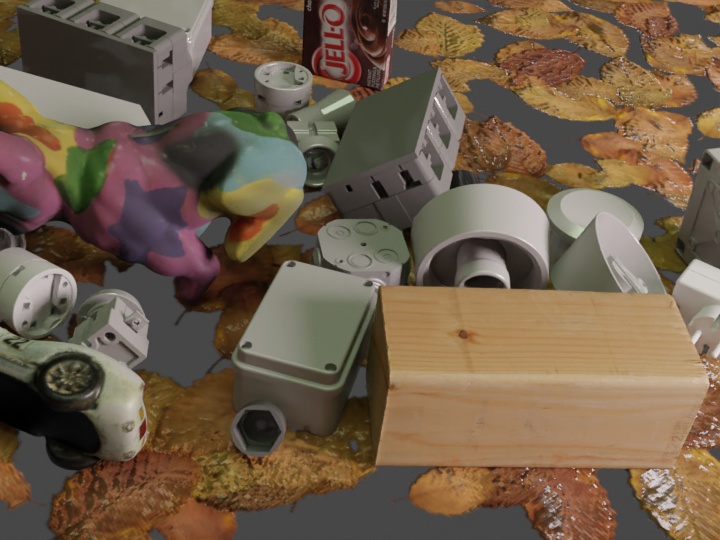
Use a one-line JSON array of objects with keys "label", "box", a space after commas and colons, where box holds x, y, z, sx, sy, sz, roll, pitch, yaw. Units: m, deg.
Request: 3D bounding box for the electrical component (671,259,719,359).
[{"label": "electrical component", "box": [0.276, 0.043, 0.826, 0.083, 0.047, 0.076, 27, 42, 23]}]

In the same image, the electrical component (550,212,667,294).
[{"label": "electrical component", "box": [0.193, 0.013, 0.812, 0.099, 0.064, 0.099, 36, 24, -18]}]

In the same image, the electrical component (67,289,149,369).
[{"label": "electrical component", "box": [-0.174, 0.045, 0.746, 0.066, 0.048, 0.055, -35, 28, 15]}]

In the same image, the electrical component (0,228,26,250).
[{"label": "electrical component", "box": [-0.290, -0.028, 0.816, 0.078, 0.058, 0.057, -21, 43, -30]}]

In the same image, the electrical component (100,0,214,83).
[{"label": "electrical component", "box": [-0.213, -0.245, 1.100, 0.109, 0.056, 0.108, 8, 38, 0]}]

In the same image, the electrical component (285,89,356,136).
[{"label": "electrical component", "box": [-0.037, -0.139, 1.010, 0.065, 0.044, 0.044, -27, 49, -29]}]

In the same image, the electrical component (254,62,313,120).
[{"label": "electrical component", "box": [-0.075, -0.166, 1.031, 0.055, 0.047, 0.055, 5, 38, -4]}]

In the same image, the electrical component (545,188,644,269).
[{"label": "electrical component", "box": [0.192, -0.029, 0.899, 0.080, 0.051, 0.080, 5, 38, -4]}]

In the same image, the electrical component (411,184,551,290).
[{"label": "electrical component", "box": [0.092, -0.005, 0.812, 0.108, 0.108, 0.060, 6, 44, -2]}]

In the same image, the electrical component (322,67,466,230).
[{"label": "electrical component", "box": [0.035, -0.102, 0.936, 0.089, 0.061, 0.150, -19, 30, 26]}]

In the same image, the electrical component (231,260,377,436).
[{"label": "electrical component", "box": [-0.038, 0.052, 0.756, 0.078, 0.057, 0.113, 14, 39, 8]}]

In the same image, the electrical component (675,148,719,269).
[{"label": "electrical component", "box": [0.317, -0.030, 0.876, 0.056, 0.108, 0.108, -8, 41, -15]}]

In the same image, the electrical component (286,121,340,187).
[{"label": "electrical component", "box": [-0.042, -0.105, 0.962, 0.066, 0.048, 0.055, -1, 32, -11]}]

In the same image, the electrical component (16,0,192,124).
[{"label": "electrical component", "box": [-0.238, -0.197, 1.009, 0.150, 0.089, 0.061, 21, 40, 16]}]

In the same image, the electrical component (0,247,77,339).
[{"label": "electrical component", "box": [-0.241, 0.015, 0.773, 0.047, 0.055, 0.055, 27, 42, 29]}]

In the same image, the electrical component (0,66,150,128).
[{"label": "electrical component", "box": [-0.245, -0.105, 0.869, 0.150, 0.061, 0.089, 12, 30, -37]}]

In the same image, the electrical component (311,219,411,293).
[{"label": "electrical component", "box": [0.000, 0.000, 0.831, 0.080, 0.051, 0.080, 5, 37, -4]}]
